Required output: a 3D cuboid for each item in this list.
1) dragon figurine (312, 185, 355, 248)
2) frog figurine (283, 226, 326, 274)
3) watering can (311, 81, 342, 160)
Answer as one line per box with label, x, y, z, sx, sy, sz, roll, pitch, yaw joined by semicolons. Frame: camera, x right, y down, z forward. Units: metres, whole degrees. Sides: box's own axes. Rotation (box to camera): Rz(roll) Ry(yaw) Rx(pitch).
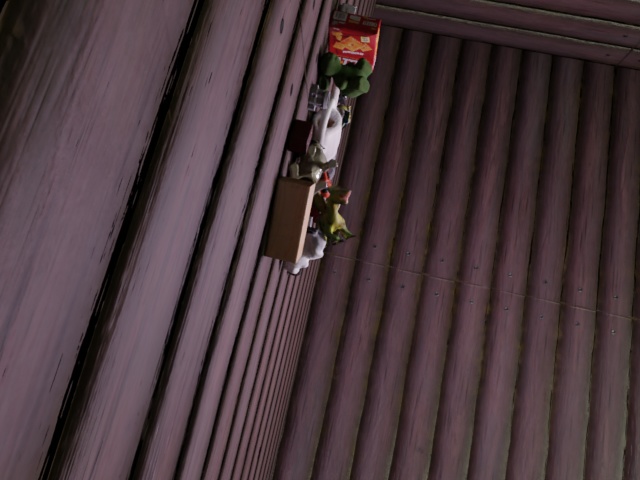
dragon figurine;0.005;-0.091;1.804;0.406;0.123;0.243;-23;-92;62
frog figurine;-0.053;0.035;1.707;0.123;0.138;0.158;-10;112;-68
watering can;0.027;-0.394;1.765;0.219;0.104;0.356;99;5;-46
